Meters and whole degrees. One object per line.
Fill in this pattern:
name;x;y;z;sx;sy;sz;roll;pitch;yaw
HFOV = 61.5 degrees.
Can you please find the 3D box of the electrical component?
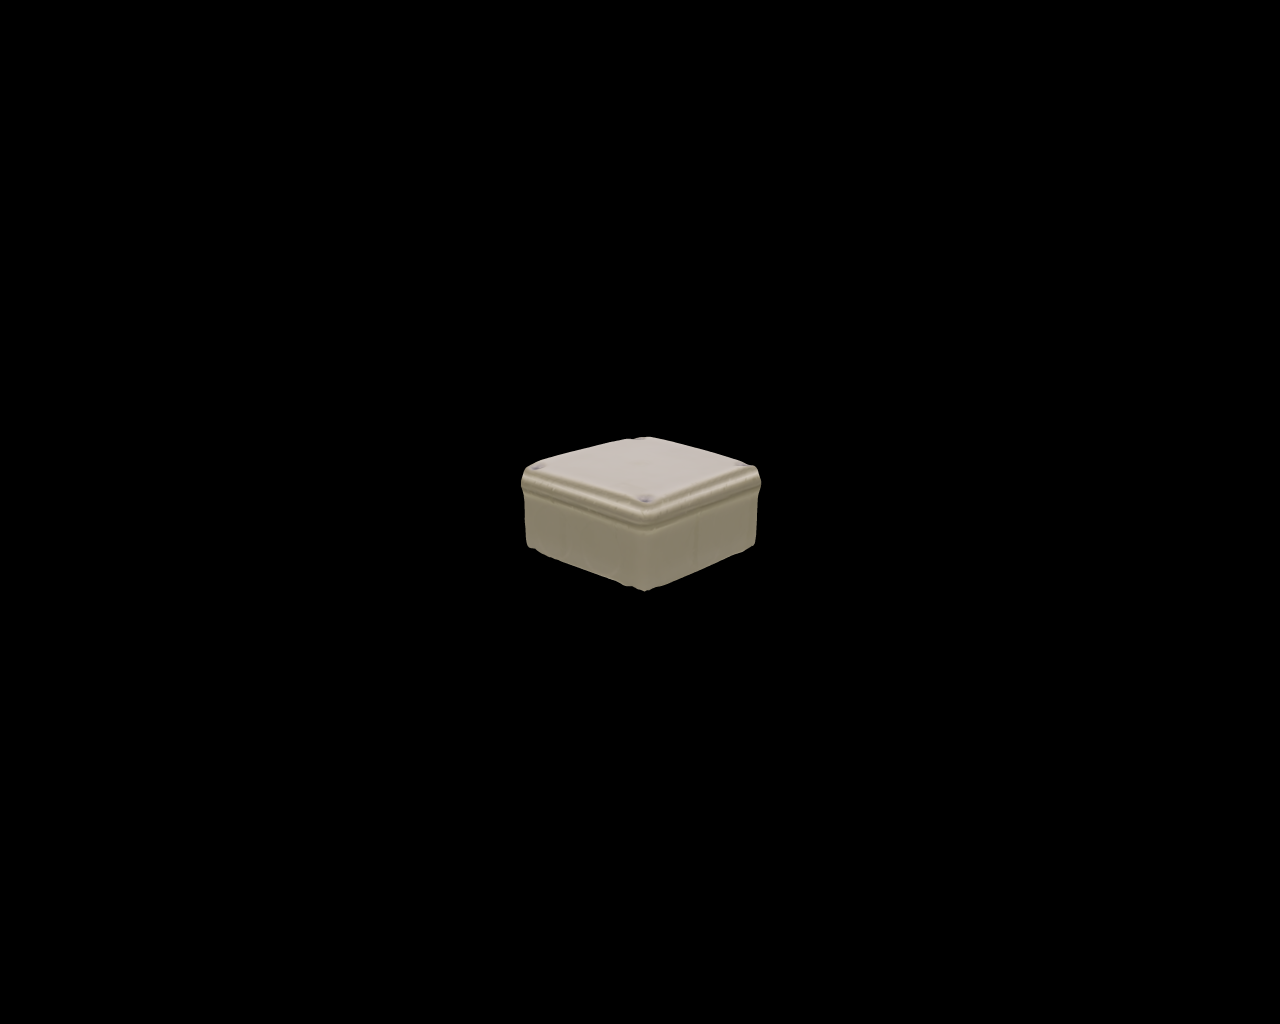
electrical component;0.001;-0.003;0.650;0.109;0.056;0.109;18;26;41
